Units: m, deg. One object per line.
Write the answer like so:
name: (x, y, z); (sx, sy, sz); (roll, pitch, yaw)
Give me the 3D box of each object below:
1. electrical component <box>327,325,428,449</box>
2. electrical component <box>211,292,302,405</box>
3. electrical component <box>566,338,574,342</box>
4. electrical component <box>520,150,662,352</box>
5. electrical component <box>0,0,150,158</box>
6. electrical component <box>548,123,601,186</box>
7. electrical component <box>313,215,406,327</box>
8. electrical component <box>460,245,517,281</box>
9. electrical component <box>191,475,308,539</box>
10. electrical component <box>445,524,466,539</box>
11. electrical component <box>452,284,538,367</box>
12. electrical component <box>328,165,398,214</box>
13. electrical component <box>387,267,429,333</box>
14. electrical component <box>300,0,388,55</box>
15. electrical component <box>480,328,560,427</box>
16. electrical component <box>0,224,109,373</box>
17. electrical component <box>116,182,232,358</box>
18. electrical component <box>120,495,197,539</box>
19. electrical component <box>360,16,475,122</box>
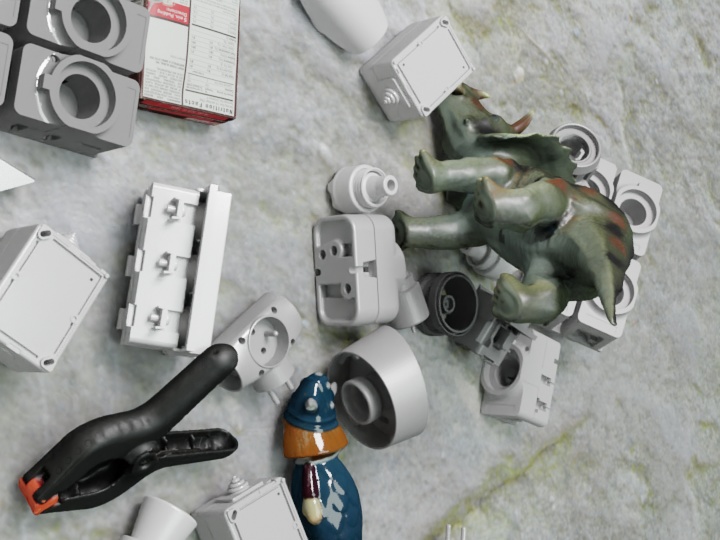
electrical component: (0.019, 0.102, 0.924); (0.064, 0.099, 0.099); (-23, 103, -35)
electrical component: (-0.078, 0.072, 0.867); (0.077, 0.044, 0.079); (-45, 117, -36)
electrical component: (0.248, 0.028, 1.178); (0.077, 0.044, 0.079); (-30, 107, -41)
electrical component: (0.242, -0.024, 1.132); (0.105, 0.060, 0.186); (24, 67, -4)
electrical component: (-0.238, -0.153, 0.721); (0.186, 0.060, 0.105); (14, 77, -42)
electrical component: (0.210, -0.112, 1.091); (0.058, 0.057, 0.078); (-20, 70, -19)
electrical component: (0.000, 0.000, 0.939); (0.059, 0.054, 0.095); (-3, 89, -43)
electrical component: (0.126, -0.016, 1.067); (0.062, 0.043, 0.043); (21, 73, -39)
electrical component: (-0.087, 0.206, 0.843); (0.062, 0.061, 0.096); (-25, 96, -42)
electrical component: (0.087, 0.275, 0.995); (0.047, 0.066, 0.076); (11, 80, -42)
electrical component: (0.127, 0.056, 1.046); (0.042, 0.081, 0.063); (34, 87, -37)
electrical component: (0.005, -0.071, 0.943); (0.043, 0.062, 0.043); (3, 85, -43)
electrical component: (0.035, 0.018, 0.980); (0.040, 0.040, 0.078); (-32, 109, -40)
electrical component: (-0.008, -0.246, 0.954); (0.077, 0.044, 0.079); (44, 60, -33)
electrical component: (0.160, 0.107, 1.086); (0.056, 0.050, 0.089); (26, 70, -40)
electrical component: (-0.222, 0.014, 0.724); (0.062, 0.061, 0.096); (44, 59, -32)
electrical component: (-0.139, 0.000, 0.800); (0.063, 0.079, 0.121); (11, 79, -20)
electrical component: (-0.152, 0.200, 0.789); (0.045, 0.045, 0.055); (45, 59, -32)
electrical component: (0.047, -0.181, 0.996); (0.096, 0.061, 0.061); (-46, 116, -26)
